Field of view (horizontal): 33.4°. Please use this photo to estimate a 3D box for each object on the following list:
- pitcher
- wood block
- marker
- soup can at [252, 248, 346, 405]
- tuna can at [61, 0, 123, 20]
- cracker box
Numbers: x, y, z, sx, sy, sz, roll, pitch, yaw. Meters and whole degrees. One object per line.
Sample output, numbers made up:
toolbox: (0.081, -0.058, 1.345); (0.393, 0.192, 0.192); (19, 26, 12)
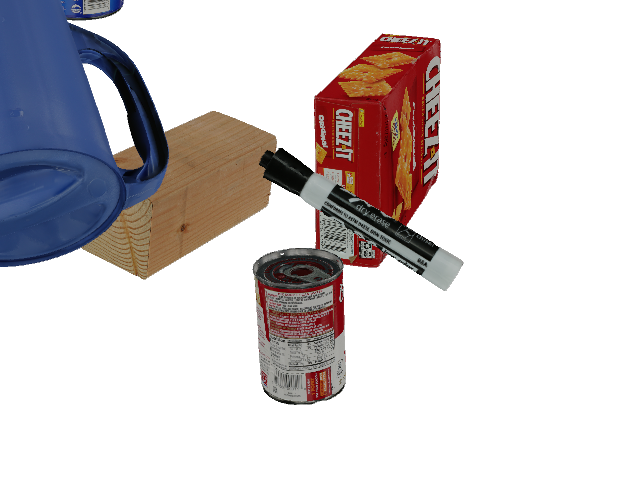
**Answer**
pitcher: (-0.216, -0.114, 0.753); (0.145, 0.243, 0.149); (-28, -29, 16)
wood block: (-0.142, -0.052, 1.095); (0.090, 0.091, 0.205); (24, 33, 24)
marker: (0.020, -0.013, 0.568); (0.121, 0.020, 0.020); (32, 3, 6)
soup can: (-0.015, 0.065, 0.812); (0.068, 0.102, 0.068); (-2, 22, 1)
tuna can: (-0.212, -0.222, 0.923); (0.086, 0.034, 0.086); (5, 34, -4)
cracker box: (0.060, -0.093, 1.035); (0.072, 0.164, 0.213); (9, 28, 18)
